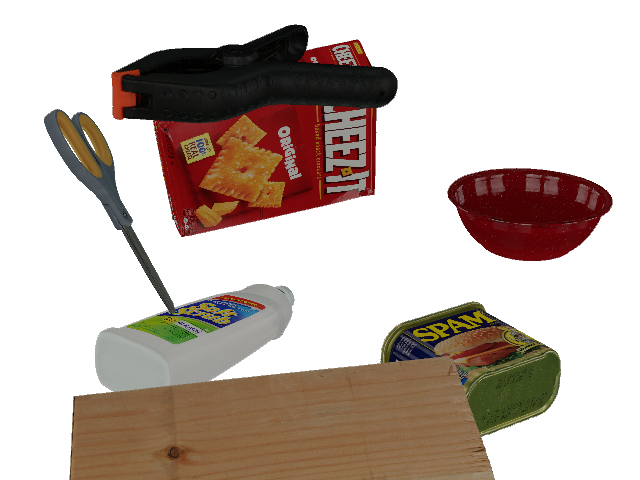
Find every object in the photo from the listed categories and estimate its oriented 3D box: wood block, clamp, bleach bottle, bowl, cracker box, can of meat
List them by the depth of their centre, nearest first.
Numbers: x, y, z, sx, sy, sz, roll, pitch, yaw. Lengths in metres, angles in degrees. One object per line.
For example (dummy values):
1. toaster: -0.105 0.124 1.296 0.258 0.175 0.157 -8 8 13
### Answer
1. wood block: -0.023 0.131 0.568 0.206 0.090 0.091 -5 39 -6
2. clamp: -0.051 -0.105 0.666 0.171 0.039 0.120 -6 23 -23
3. can of meat: 0.108 0.092 0.759 0.101 0.057 0.084 -13 27 -34
4. cracker box: -0.053 -0.097 1.063 0.213 0.072 0.164 -13 -40 -9
5. bowl: 0.207 -0.022 1.070 0.162 0.055 0.162 0 23 0
6. bleach bottle: -0.116 0.095 1.134 0.103 0.068 0.250 17 24 29

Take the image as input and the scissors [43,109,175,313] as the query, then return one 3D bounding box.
1. scissors: -0.179 -0.034 0.950 0.016 0.201 0.096 -26 23 13
